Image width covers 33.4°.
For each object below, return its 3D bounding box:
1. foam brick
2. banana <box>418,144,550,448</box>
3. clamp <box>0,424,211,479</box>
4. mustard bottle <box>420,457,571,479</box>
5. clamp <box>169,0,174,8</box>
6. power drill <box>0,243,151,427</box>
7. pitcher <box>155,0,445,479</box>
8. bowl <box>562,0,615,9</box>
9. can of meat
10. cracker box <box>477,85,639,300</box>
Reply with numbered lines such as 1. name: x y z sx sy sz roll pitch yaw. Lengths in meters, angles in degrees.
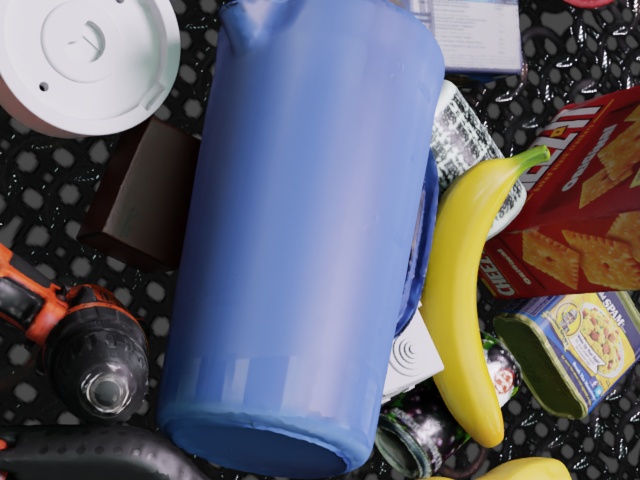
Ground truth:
1. foam brick: -0.101 -0.026 0.634 0.053 0.051 0.078 29 74 -24
2. banana: 0.095 0.034 0.674 0.037 0.070 0.198 -23 122 -69
3. clamp: -0.062 0.138 0.512 0.210 0.036 0.165 34 112 -16
4. mustard bottle: 0.090 0.208 0.723 0.191 0.058 0.096 -3 86 -30
5. clamp: -0.102 -0.232 0.649 0.120 0.039 0.171 43 64 -41
6. power drill: -0.169 0.021 0.527 0.187 0.185 0.057 36 84 -15
7. pitcher: -0.004 0.001 0.575 0.149 0.145 0.242 11 64 -2
8. bowl: 0.187 -0.256 0.797 0.161 0.055 0.162 -10 107 -36
9. can of meat: 0.186 0.070 0.788 0.083 0.058 0.102 -40 105 -24
10. cracker box: 0.210 -0.041 0.718 0.164 0.214 0.072 -46 107 -24
